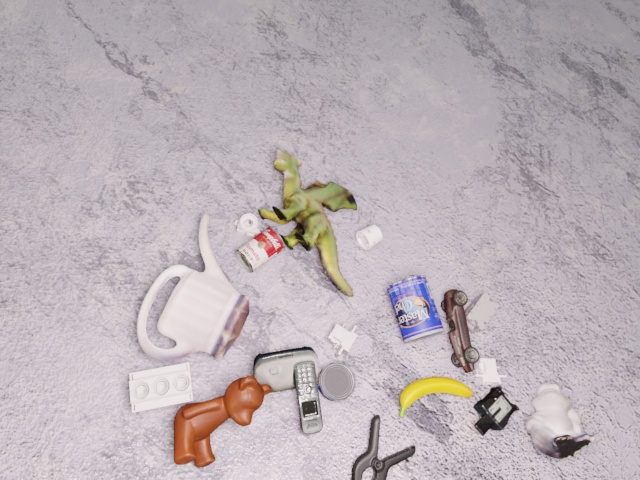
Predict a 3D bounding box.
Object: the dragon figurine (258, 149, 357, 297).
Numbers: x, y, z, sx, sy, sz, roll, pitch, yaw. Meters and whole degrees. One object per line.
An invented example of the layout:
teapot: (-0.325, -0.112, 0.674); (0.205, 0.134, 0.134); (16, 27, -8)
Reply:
dragon figurine: (0.004, -0.066, 1.311); (0.246, 0.412, 0.120); (-38, -9, -31)

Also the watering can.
watering can: (-0.260, 0.118, 1.167); (0.224, 0.354, 0.102); (26, -25, -2)

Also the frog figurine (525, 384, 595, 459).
frog figurine: (0.554, 0.430, 1.233); (0.137, 0.120, 0.163); (-8, 34, -7)
